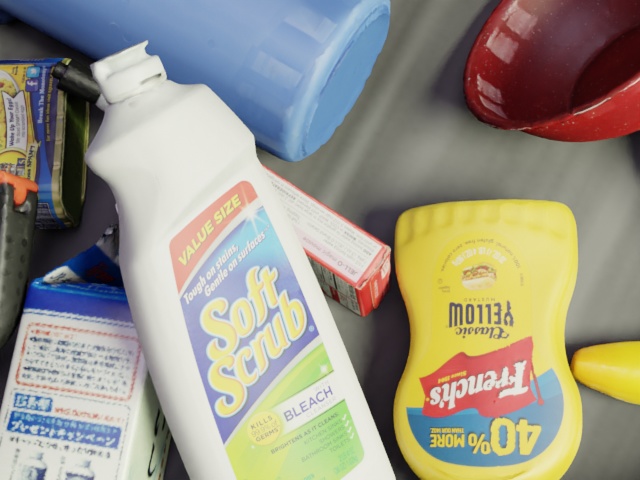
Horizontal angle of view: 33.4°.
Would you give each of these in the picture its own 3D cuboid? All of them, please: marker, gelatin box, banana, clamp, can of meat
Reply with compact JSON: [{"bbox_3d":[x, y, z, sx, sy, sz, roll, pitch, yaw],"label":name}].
[{"bbox_3d":[-0.094,-0.068,0.602,0.121,0.020,0.020,27,78,-18],"label":"marker"},{"bbox_3d":[-0.004,0.001,0.576,0.089,0.073,0.030,33,79,13],"label":"gelatin box"},{"bbox_3d":[0.233,0.049,0.563,0.197,0.037,0.070,-26,61,-2],"label":"banana"},{"bbox_3d":[-0.208,0.060,0.563,0.165,0.036,0.210,44,100,24],"label":"clamp"},{"bbox_3d":[-0.181,-0.055,0.616,0.084,0.057,0.102,-1,75,3],"label":"can of meat"}]

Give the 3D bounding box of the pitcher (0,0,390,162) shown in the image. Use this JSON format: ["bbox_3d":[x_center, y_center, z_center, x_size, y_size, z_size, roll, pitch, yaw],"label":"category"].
[{"bbox_3d":[-0.083,-0.155,0.591,0.243,0.149,0.145,31,79,9],"label":"pitcher"}]

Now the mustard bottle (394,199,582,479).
[{"bbox_3d":[0.086,0.077,0.555,0.096,0.058,0.191,-2,76,15],"label":"mustard bottle"}]

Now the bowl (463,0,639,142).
[{"bbox_3d":[0.157,-0.106,0.572,0.055,0.162,0.162,42,80,-29],"label":"bowl"}]

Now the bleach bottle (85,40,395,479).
[{"bbox_3d":[-0.052,0.030,0.514,0.102,0.068,0.251,-28,106,-19],"label":"bleach bottle"}]
